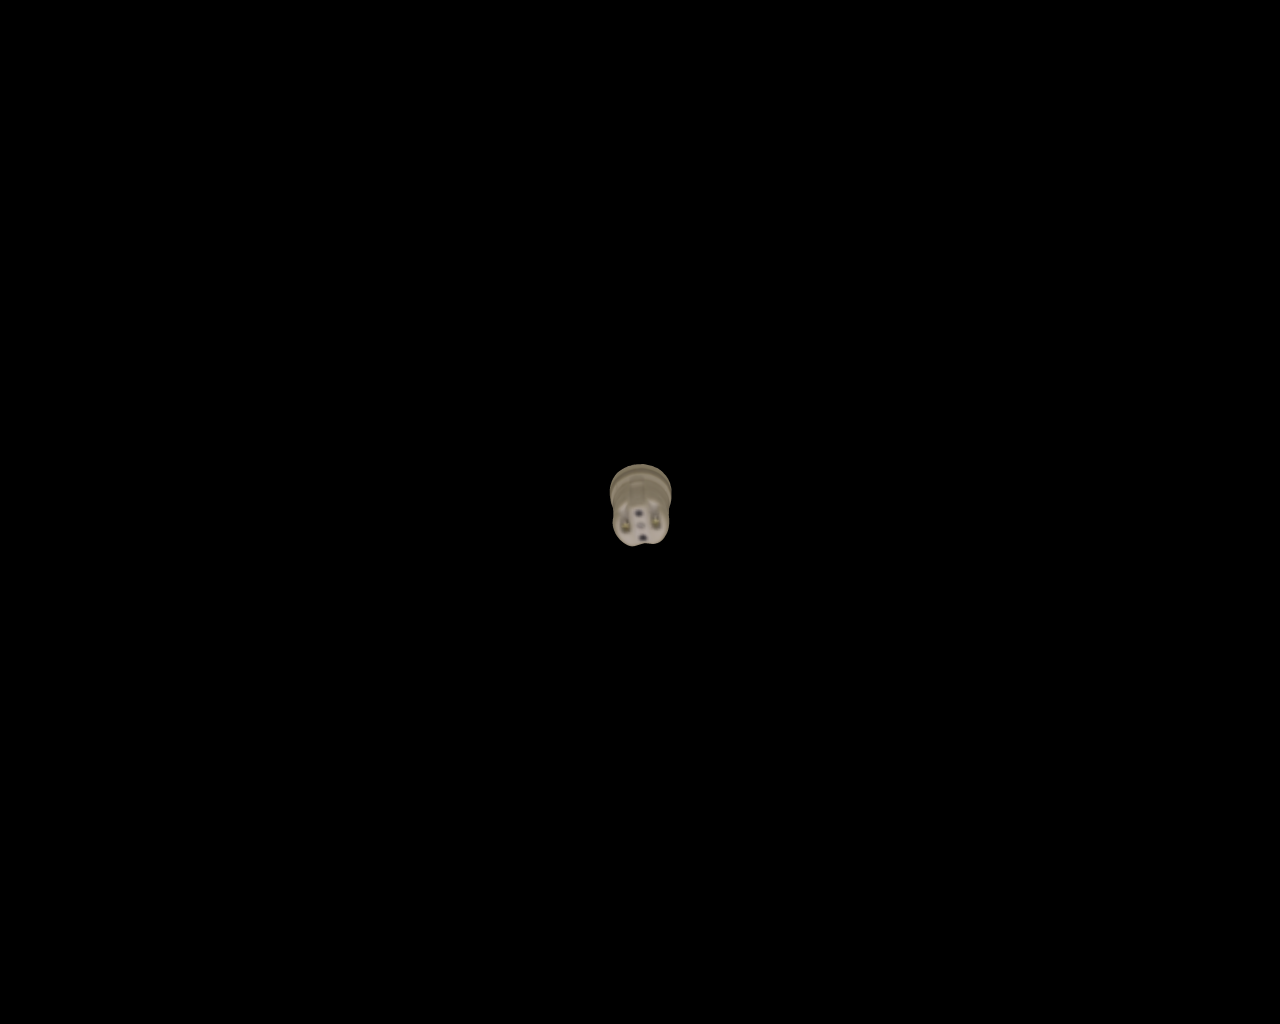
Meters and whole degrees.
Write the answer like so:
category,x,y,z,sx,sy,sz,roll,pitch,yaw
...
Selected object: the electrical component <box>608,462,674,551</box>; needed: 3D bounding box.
category,x,y,z,sx,sy,sz,roll,pitch,yaw
electrical component,0.001,-0.003,0.650,0.040,0.040,0.046,0,31,0
